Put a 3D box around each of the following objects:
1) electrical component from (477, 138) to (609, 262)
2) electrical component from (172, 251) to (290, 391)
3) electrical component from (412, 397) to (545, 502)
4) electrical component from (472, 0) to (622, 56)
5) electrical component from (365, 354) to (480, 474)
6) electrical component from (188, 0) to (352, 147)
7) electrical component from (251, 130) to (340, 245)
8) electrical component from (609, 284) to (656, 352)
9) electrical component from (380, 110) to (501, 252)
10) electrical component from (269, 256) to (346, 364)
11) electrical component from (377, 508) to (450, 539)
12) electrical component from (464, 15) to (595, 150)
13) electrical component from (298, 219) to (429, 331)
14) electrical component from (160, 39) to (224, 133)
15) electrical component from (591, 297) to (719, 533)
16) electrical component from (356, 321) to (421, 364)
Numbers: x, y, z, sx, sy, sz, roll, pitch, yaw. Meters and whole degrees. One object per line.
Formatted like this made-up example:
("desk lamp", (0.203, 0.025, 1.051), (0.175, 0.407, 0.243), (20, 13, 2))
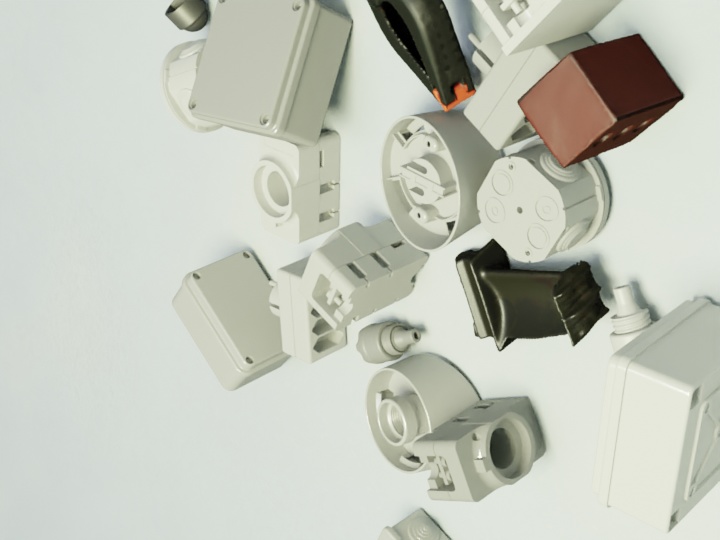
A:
("electrical component", (0.124, -0.047, 0.732), (0.080, 0.051, 0.080), (24, 125, 39))
("electrical component", (-0.116, 0.047, 1.022), (0.113, 0.078, 0.057), (56, 143, 11))
("electrical component", (0.095, 0.137, 0.824), (0.056, 0.089, 0.050), (-12, 99, 50))
("electrical component", (0.137, -0.199, 0.612), (0.061, 0.089, 0.150), (58, 140, 9))
("electrical component", (0.052, 0.121, 0.899), (0.099, 0.064, 0.099), (23, 119, 50))
("electrical component", (-0.073, -0.162, 0.858), (0.109, 0.056, 0.108), (18, 93, 42))
("electrical component", (-0.054, -0.074, 0.912), (0.050, 0.056, 0.089), (26, 126, 38))
("electrical component", (0.184, 0.040, 0.723), (0.035, 0.035, 0.061), (-12, 96, 50))
("electrical component", (0.055, -0.068, 0.787), (0.099, 0.064, 0.099), (24, 125, 39))
("electrical component", (-0.056, 0.029, 0.971), (0.076, 0.047, 0.083), (20, 122, 41))
("electrical component", (0.054, 0.277, 0.970), (0.100, 0.048, 0.099), (44, 136, 24))
("electrical component", (0.101, -0.138, 0.715), (0.075, 0.047, 0.083), (51, 138, 17))
("electrical component", (0.000, 0.000, 0.862), (0.055, 0.089, 0.050), (45, 136, 23))
("electrical component", (-0.129, -0.162, 0.933), (0.051, 0.080, 0.080), (-6, 104, 43))
("electrical component", (0.200, 0.088, 0.671), (0.056, 0.109, 0.108), (23, 124, 37))
("electrical component", (0.027, 0.059, 0.905), (0.061, 0.035, 0.035), (-16, 96, 48))
